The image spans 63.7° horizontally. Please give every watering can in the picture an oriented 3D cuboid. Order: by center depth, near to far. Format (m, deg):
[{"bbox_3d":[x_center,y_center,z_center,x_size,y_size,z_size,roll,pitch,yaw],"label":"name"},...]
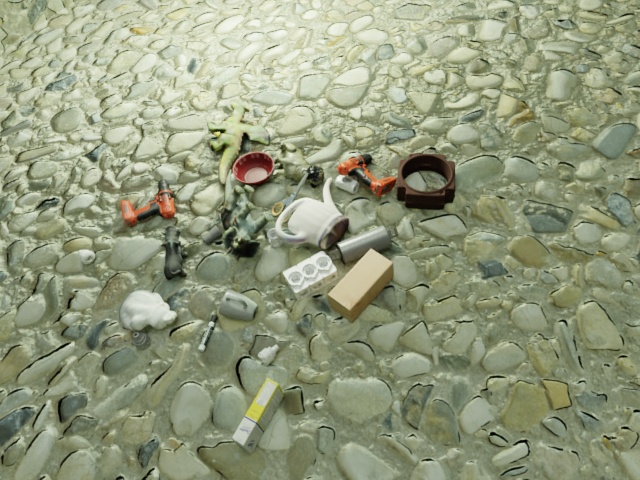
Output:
[{"bbox_3d":[0.005,-0.089,1.767,0.226,0.101,0.354,29,52,24],"label":"watering can"}]

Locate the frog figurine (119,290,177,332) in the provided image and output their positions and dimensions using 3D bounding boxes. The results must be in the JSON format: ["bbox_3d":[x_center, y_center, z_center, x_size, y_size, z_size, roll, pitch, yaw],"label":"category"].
[{"bbox_3d":[-0.536,0.227,1.599,0.160,0.120,0.140,8,35,28],"label":"frog figurine"}]

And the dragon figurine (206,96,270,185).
[{"bbox_3d":[-0.319,-0.405,2.059,0.243,0.120,0.418,-12,65,-10],"label":"dragon figurine"}]
